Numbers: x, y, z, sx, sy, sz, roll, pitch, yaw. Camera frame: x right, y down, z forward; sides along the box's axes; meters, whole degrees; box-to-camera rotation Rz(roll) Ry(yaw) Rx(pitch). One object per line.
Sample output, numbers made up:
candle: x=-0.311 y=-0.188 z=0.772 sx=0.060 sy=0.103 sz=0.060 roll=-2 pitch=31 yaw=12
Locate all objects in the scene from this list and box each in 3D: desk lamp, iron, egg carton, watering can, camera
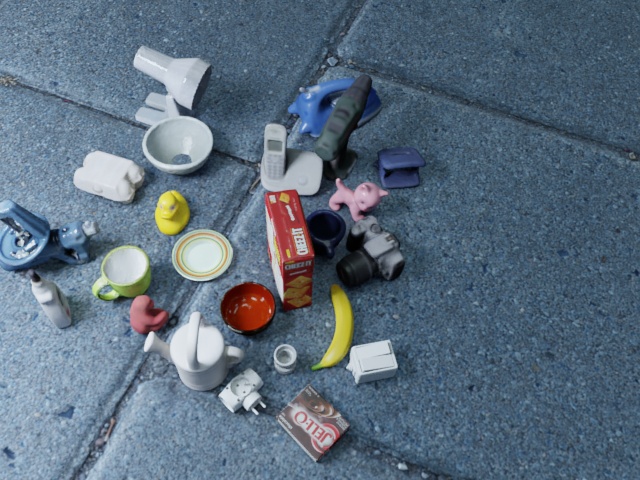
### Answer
desk lamp: x=-0.361 y=-0.366 z=1.396 sx=0.203 sy=0.213 sz=0.118 roll=17 pitch=58 yaw=6
iron: x=0.053 y=-0.363 z=1.467 sx=0.259 sy=0.141 sz=0.118 roll=-19 pitch=61 yaw=-15
egg carton: x=-0.490 y=-0.145 z=1.333 sx=0.150 sy=0.069 sz=0.107 roll=16 pitch=58 yaw=6
watering can: x=-0.233 y=0.204 z=1.059 sx=0.173 sy=0.194 sz=0.100 roll=-14 pitch=60 yaw=-12
camera: x=0.097 y=0.030 z=1.248 sx=0.137 sy=0.101 sz=0.143 roll=-27 pitch=64 yaw=-19

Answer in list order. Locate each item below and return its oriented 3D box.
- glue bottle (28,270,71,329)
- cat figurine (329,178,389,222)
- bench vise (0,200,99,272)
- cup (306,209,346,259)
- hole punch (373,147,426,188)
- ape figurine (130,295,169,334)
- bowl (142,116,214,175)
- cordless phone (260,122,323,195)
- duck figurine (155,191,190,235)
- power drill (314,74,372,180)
glue bottle: x=-0.529 y=0.105 z=1.111 sx=0.037 sy=0.173 sz=0.078 roll=-22 pitch=62 yaw=-17
cat figurine: x=0.089 y=-0.103 z=1.321 sx=0.127 sy=0.118 sz=0.067 roll=27 pitch=60 yaw=13
bench vise: x=-0.573 y=-0.028 z=1.164 sx=0.208 sy=0.220 sz=0.121 roll=-28 pitch=63 yaw=-19
cup: x=0.012 y=0.005 z=1.261 sx=0.092 sy=0.095 sz=0.117 roll=-9 pitch=59 yaw=-9
hole punch: x=0.193 y=-0.190 z=1.399 sx=0.109 sy=0.091 sz=0.101 roll=-6 pitch=58 yaw=-8
ape figurine: x=-0.350 y=0.143 z=1.149 sx=0.076 sy=0.092 sz=0.077 roll=-38 pitch=67 yaw=-24
bowl: x=-0.338 y=-0.216 z=1.386 sx=0.167 sy=0.075 sz=0.167 roll=2 pitch=58 yaw=-3
cordless phone: x=-0.065 y=-0.190 z=1.324 sx=0.147 sy=0.185 sz=0.094 roll=4 pitch=58 yaw=-1
duck figurine: x=-0.337 y=-0.075 z=1.291 sx=0.077 sy=0.086 sz=0.104 roll=4 pitch=58 yaw=-1
power drill: x=0.055 y=-0.252 z=1.358 sx=0.075 sy=0.208 sz=0.230 roll=23 pitch=59 yaw=11
